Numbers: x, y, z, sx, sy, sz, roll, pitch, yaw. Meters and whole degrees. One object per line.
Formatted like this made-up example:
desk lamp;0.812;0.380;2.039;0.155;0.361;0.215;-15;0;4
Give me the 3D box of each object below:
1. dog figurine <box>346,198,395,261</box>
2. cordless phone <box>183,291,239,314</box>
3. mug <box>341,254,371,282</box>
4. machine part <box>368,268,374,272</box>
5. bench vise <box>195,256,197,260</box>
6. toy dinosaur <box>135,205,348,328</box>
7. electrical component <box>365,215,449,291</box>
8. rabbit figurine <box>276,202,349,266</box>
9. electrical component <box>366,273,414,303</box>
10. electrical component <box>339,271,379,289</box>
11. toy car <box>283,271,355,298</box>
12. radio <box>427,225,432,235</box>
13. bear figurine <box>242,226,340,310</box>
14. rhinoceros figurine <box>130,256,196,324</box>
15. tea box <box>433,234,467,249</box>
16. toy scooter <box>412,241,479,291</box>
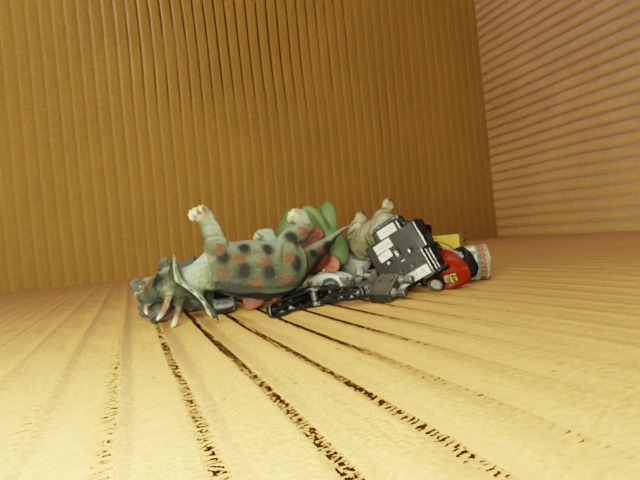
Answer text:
dog figurine;0.116;0.005;1.132;0.172;0.121;0.190;-44;7;18
cordless phone;-0.230;0.110;1.069;0.147;0.088;0.184;-6;19;-7
mug;0.082;0.066;1.276;0.081;0.110;0.107;-2;-42;-15
machine part;0.137;0.086;1.432;0.139;0.039;0.084;-8;-8;-5
bench vise;-0.222;0.083;1.386;0.241;0.128;0.223;-10;3;-3
toy dinosaur;-0.109;0.045;0.930;0.405;0.192;0.131;-4;-27;-20
electrical component;0.155;0.022;0.990;0.115;0.134;0.058;-32;-12;24
rabbit figurine;-0.002;-0.004;1.178;0.170;0.159;0.121;15;20;37
electrical component;0.116;0.083;0.948;0.094;0.021;0.063;-7;32;36
electrical component;0.086;0.088;1.063;0.102;0.045;0.078;-6;-1;-40
toy car;-0.024;0.093;1.142;0.202;0.056;0.073;-6;0;18
radio;0.231;0.029;1.397;0.073;0.131;0.229;-5;0;29
bear figurine;-0.067;0.050;1.060;0.196;0.120;0.132;-24;-8;4
rhinoceros figurine;-0.256;0.079;0.997;0.112;0.073;0.190;17;36;35
tea box;0.324;0.036;1.516;0.170;0.098;0.068;-7;-3;31
toy scooter;0.214;0.060;1.059;0.135;0.075;0.184;-27;17;-13
